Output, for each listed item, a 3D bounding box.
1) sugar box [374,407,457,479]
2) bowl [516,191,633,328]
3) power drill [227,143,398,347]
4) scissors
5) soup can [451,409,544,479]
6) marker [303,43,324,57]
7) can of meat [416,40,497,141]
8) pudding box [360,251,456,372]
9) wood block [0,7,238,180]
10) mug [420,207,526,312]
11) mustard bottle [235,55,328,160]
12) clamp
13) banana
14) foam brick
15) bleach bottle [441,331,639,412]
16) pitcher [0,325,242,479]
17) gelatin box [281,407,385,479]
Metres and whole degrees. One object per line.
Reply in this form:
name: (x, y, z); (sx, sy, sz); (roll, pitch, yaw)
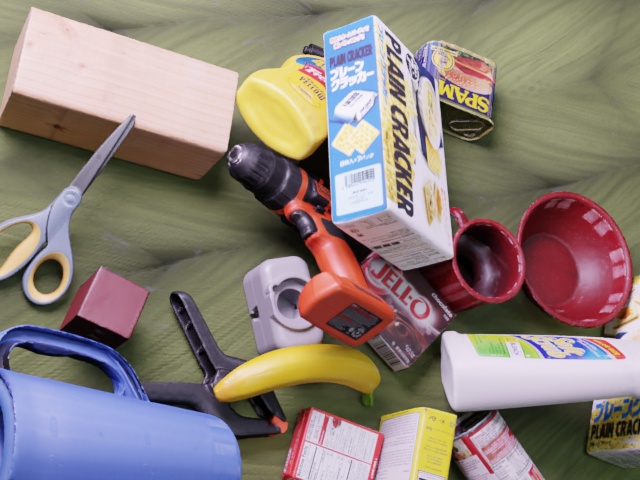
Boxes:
sugar box: (0.083, 0.257, 1.046); (0.048, 0.093, 0.176); (18, 68, -20)
bowl: (0.280, 0.028, 1.232); (0.161, 0.055, 0.162); (8, 71, -23)
power drill: (-0.007, 0.001, 1.032); (0.184, 0.057, 0.188); (31, 29, -43)
scissors: (-0.224, -0.019, 0.986); (0.201, 0.016, 0.096); (-38, 106, -5)
soup can: (0.182, 0.231, 1.115); (0.068, 0.069, 0.102); (-35, 92, -30)
marker: (0.036, -0.196, 1.206); (0.121, 0.020, 0.020); (17, 68, -20)
can of meat: (0.154, -0.174, 1.236); (0.102, 0.058, 0.084); (19, 65, -19)
pudding box: (0.077, 0.070, 1.131); (0.089, 0.039, 0.113); (-42, 95, -31)
wood block: (-0.195, -0.137, 1.036); (0.205, 0.091, 0.090); (15, 69, -21)
mug: (0.157, 0.021, 1.160); (0.093, 0.082, 0.117); (-23, 85, -30)
mustard bottle: (-0.008, -0.149, 1.119); (0.096, 0.058, 0.191); (43, 30, 4)
clamp: (-0.102, 0.129, 1.029); (0.171, 0.039, 0.120); (30, 66, -22)
banana: (-0.008, 0.132, 1.033); (0.197, 0.037, 0.070); (10, 106, -36)
foam brick: (-0.198, 0.066, 0.979); (0.053, 0.078, 0.051); (29, 63, -15)
bleach bottle: (0.257, 0.132, 1.108); (0.251, 0.102, 0.068); (-2, 106, -1)
pitcher: (-0.186, 0.176, 0.891); (0.242, 0.145, 0.149); (17, 106, -43)
gelatin box: (0.013, 0.215, 1.061); (0.089, 0.030, 0.073); (24, 67, -18)
